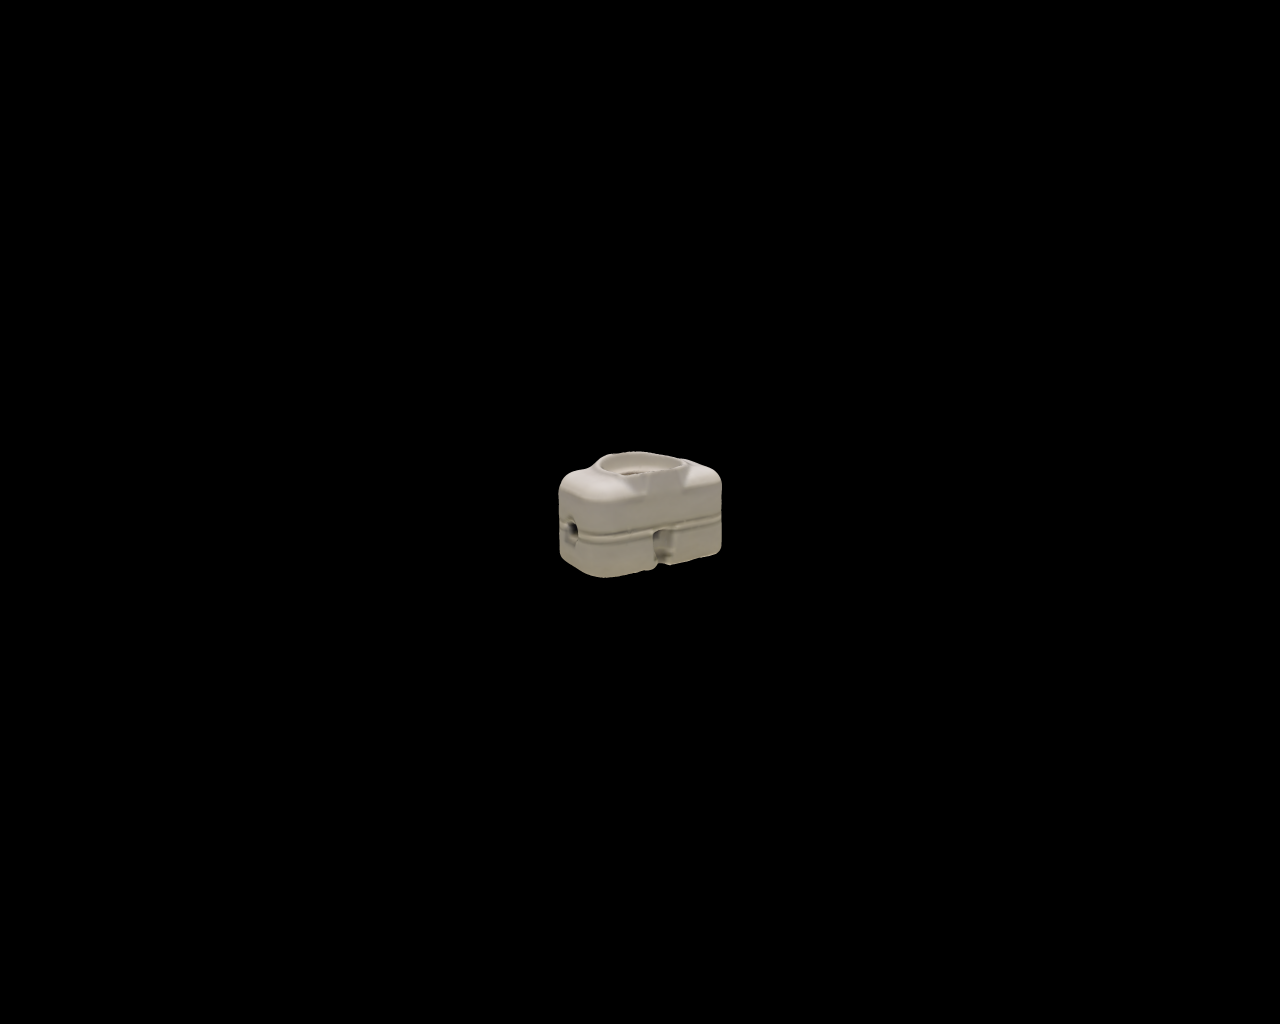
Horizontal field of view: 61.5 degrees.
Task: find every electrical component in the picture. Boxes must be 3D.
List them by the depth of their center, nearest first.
[{"bbox_3d":[0.001,-0.003,0.650,0.095,0.059,0.054,-9,19,-29],"label":"electrical component"}]
